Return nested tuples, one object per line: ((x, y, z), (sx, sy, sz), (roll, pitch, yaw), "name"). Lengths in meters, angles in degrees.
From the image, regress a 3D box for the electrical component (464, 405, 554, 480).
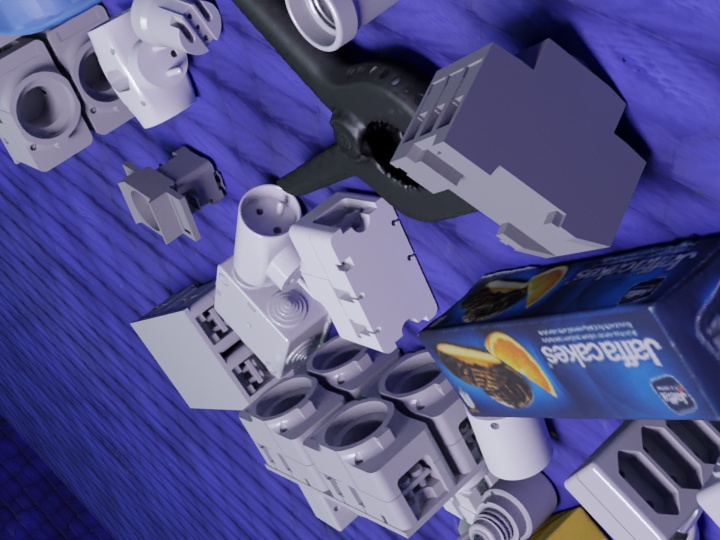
((0.087, 0.083, 0.653), (0.043, 0.043, 0.081), (20, 141, 49), "electrical component")

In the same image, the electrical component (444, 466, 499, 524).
((0.076, 0.147, 0.759), (0.066, 0.048, 0.055), (20, 148, 50), "electrical component")

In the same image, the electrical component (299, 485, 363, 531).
((-0.002, 0.188, 0.923), (0.077, 0.066, 0.047), (16, 138, 52), "electrical component")

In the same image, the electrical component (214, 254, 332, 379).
((-0.071, 0.030, 0.849), (0.099, 0.048, 0.099), (46, 156, 13), "electrical component")

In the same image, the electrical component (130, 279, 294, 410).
((-0.139, 0.070, 1.008), (0.105, 0.060, 0.186), (56, 155, -10), "electrical component")

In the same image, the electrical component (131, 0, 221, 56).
((-0.116, -0.158, 0.683), (0.046, 0.040, 0.040), (26, 145, 36), "electrical component")

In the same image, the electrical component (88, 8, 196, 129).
((-0.144, -0.143, 0.747), (0.079, 0.043, 0.077), (6, 129, 58), "electrical component")

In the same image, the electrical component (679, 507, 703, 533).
((0.159, 0.116, 0.578), (0.046, 0.040, 0.040), (22, 143, 38), "electrical component")

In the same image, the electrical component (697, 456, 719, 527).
((0.190, 0.089, 0.415), (0.099, 0.100, 0.048), (49, 143, 7), "electrical component")

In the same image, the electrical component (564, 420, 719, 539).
((0.141, 0.096, 0.526), (0.047, 0.083, 0.075), (47, 155, 11), "electrical component")

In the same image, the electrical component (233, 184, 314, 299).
((-0.055, -0.011, 0.769), (0.079, 0.044, 0.077), (46, 155, 14), "electrical component")

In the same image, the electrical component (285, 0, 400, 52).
((-0.007, -0.133, 0.516), (0.040, 0.046, 0.040), (40, 153, 25), "electrical component")

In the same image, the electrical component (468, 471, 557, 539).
((0.097, 0.161, 0.708), (0.040, 0.078, 0.040), (26, 132, 33), "electrical component")

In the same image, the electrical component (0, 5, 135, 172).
((-0.245, -0.179, 0.798), (0.060, 0.105, 0.186), (22, 142, 48), "electrical component")

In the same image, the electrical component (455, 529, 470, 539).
((0.094, 0.247, 0.800), (0.099, 0.100, 0.048), (60, 167, -17), "electrical component")

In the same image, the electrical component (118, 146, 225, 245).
((-0.144, -0.061, 0.834), (0.081, 0.064, 0.042), (31, 150, 39), "electrical component")

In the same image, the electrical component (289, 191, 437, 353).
((0.000, 0.000, 0.681), (0.056, 0.050, 0.089), (14, 136, 53), "electrical component")

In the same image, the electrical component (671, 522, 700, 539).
((0.173, 0.157, 0.609), (0.040, 0.040, 0.046), (26, 151, 44), "electrical component")

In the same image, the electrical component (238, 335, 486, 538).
((0.004, 0.104, 0.749), (0.186, 0.105, 0.060), (8, 131, 57), "electrical component")
